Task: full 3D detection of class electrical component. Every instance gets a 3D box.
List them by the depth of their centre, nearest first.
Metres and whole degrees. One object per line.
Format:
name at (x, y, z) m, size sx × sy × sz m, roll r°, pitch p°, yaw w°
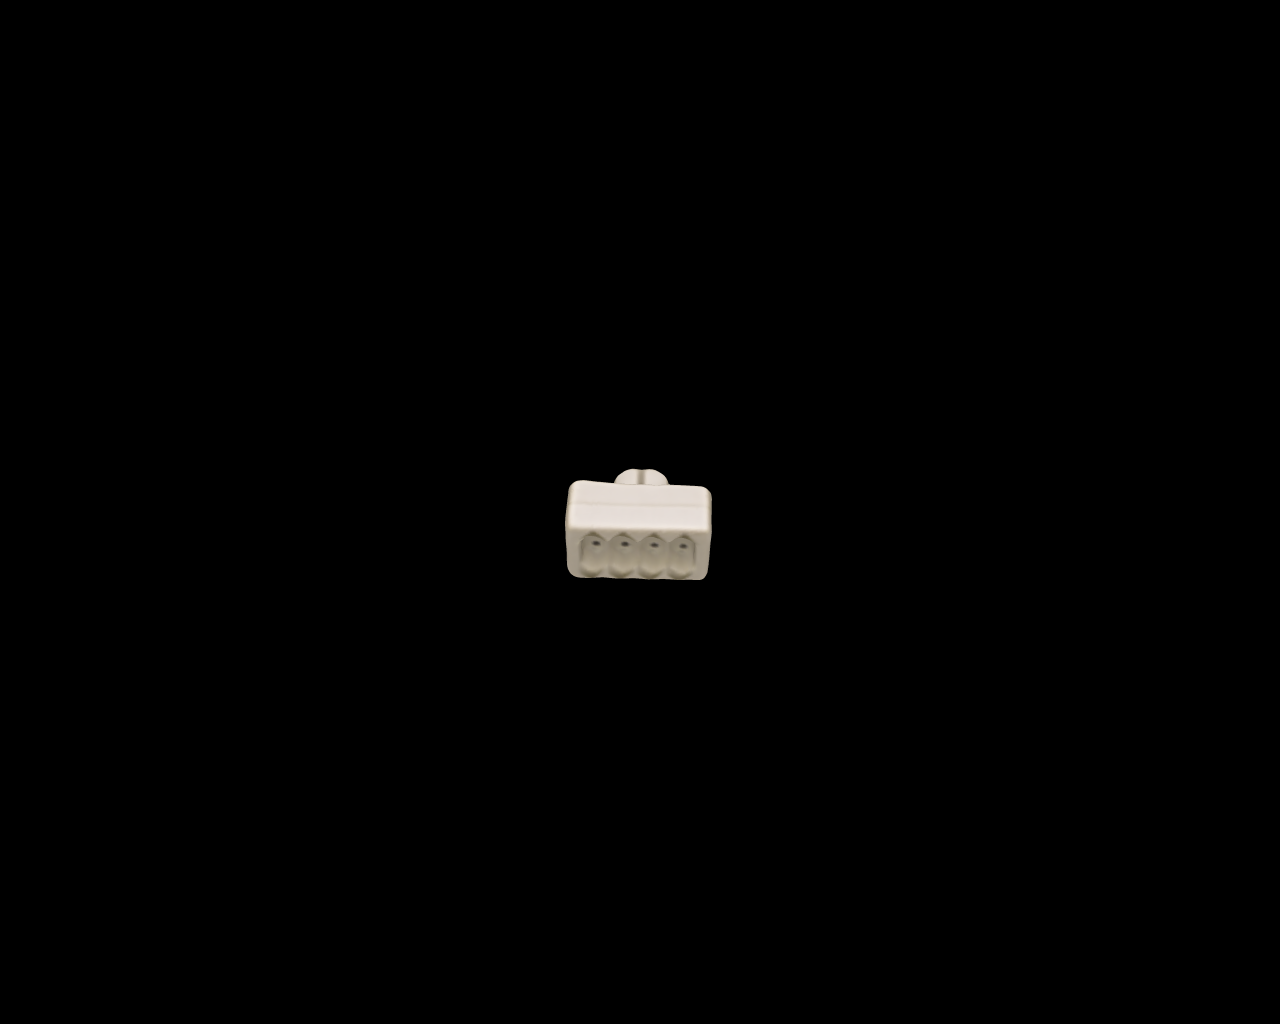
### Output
electrical component at (0.001, -0.003, 0.650) m, size 0.083 × 0.076 × 0.047 m, roll 2°, pitch -40°, yaw 2°
